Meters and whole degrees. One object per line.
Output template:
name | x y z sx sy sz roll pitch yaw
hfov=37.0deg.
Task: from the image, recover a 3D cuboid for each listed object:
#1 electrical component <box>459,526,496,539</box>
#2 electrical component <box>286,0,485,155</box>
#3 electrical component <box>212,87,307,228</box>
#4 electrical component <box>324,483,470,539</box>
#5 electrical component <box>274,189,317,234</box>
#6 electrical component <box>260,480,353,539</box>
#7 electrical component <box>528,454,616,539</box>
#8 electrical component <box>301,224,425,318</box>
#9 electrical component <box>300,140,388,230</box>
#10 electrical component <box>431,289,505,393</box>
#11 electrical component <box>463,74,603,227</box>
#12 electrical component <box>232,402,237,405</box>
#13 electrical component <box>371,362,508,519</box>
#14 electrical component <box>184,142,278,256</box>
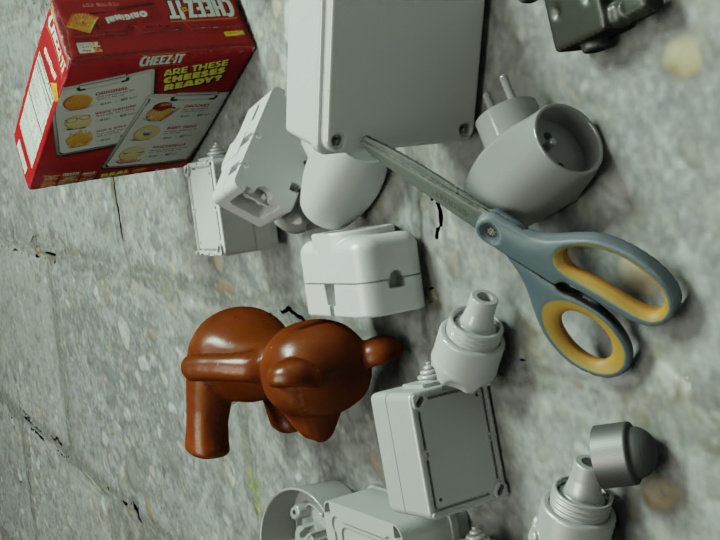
electrical component | 0.074 0.216 0.697 0.062 0.061 0.096 -7 93 60
electrical component | 0.015 -0.131 0.647 0.056 0.109 0.108 35 128 54
electrical component | -0.071 -0.085 0.827 0.056 0.050 0.089 -23 43 59
electrical component | 0.028 0.203 0.776 0.113 0.057 0.078 -1 97 59
electrical component | -0.053 -0.045 0.861 0.061 0.035 0.035 -18 83 63
electrical component | -0.034 0.223 0.880 0.099 0.064 0.099 26 121 54
electrical component | 0.123 0.135 0.605 0.048 0.048 0.062 36 124 50
electrical component | 0.000 0.000 0.765 0.095 0.054 0.059 -1 98 60
electrical component | -0.018 -0.083 0.782 0.079 0.043 0.077 64 147 26
electrical component | 0.070 0.042 0.669 0.043 0.043 0.062 48 136 42
electrical component | 0.089 -0.070 0.601 0.077 0.044 0.079 -44 61 55
electrical component | -0.107 0.095 0.974 0.047 0.066 0.076 60 174 30
electrical component | 0.048 0.108 0.708 0.061 0.062 0.096 -11 90 60
electrical component | -0.108 -0.062 0.924 0.062 0.061 0.096 3 101 60
